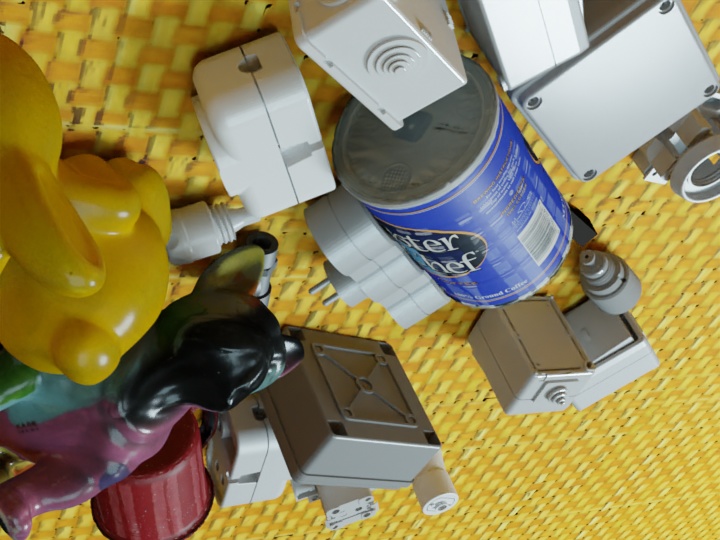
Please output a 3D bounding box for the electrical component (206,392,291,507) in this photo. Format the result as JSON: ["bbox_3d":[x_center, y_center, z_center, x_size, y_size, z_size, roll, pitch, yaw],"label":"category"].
[{"bbox_3d":[-0.082,0.140,0.849,0.059,0.053,0.095,-4,138,-24],"label":"electrical component"}]

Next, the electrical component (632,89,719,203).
[{"bbox_3d":[0.233,-0.084,0.749,0.058,0.057,0.078,6,133,-34],"label":"electrical component"}]

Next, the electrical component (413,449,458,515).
[{"bbox_3d":[0.062,0.187,0.972,0.044,0.065,0.044,-15,141,-12],"label":"electrical component"}]

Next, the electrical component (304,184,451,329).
[{"bbox_3d":[0.000,0.000,0.727,0.074,0.052,0.138,-33,142,12],"label":"electrical component"}]

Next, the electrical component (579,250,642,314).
[{"bbox_3d":[0.193,0.006,0.847,0.040,0.040,0.078,-36,141,14],"label":"electrical component"}]

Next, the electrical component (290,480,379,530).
[{"bbox_3d":[-0.017,0.186,0.930,0.081,0.063,0.042,-18,141,-8],"label":"electrical component"}]

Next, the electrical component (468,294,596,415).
[{"bbox_3d":[0.135,0.074,0.851,0.062,0.096,0.061,0,137,-28],"label":"electrical component"}]

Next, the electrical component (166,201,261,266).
[{"bbox_3d":[-0.092,-0.027,0.662,0.061,0.035,0.035,-19,142,-12],"label":"electrical component"}]

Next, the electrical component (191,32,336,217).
[{"bbox_3d":[-0.056,-0.078,0.604,0.059,0.053,0.095,-21,142,-4],"label":"electrical component"}]

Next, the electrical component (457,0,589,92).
[{"bbox_3d":[0.083,-0.157,0.578,0.061,0.061,0.096,-27,143,4],"label":"electrical component"}]

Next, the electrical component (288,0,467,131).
[{"bbox_3d":[0.007,-0.133,0.538,0.048,0.099,0.100,-27,144,24],"label":"electrical component"}]

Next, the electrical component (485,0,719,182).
[{"bbox_3d":[0.149,-0.123,0.658,0.109,0.056,0.109,-36,141,14],"label":"electrical component"}]

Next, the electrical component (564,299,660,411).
[{"bbox_3d":[0.191,0.069,0.903,0.096,0.061,0.061,-32,142,10],"label":"electrical component"}]

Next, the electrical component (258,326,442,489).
[{"bbox_3d":[-0.011,0.103,0.799,0.109,0.108,0.056,13,126,-38],"label":"electrical component"}]
